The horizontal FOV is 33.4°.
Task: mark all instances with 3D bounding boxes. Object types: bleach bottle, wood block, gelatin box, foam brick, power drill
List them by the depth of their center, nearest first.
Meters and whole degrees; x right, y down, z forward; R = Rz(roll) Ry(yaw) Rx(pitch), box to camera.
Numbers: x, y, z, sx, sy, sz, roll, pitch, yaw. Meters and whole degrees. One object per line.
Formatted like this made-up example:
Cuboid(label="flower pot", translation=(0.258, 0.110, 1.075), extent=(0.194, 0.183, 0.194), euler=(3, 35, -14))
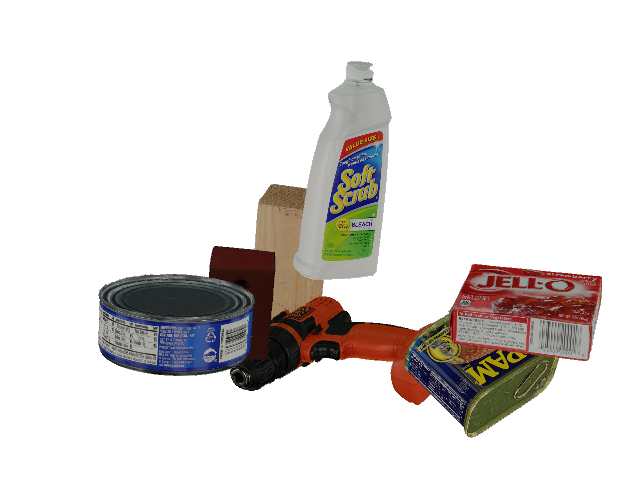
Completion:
Cuboid(label="gelatin box", translation=(0.134, 0.044, 0.695), extent=(0.089, 0.030, 0.073), euler=(6, 23, 18))
Cuboid(label="foam brick", translation=(-0.065, 0.050, 0.863), extent=(0.053, 0.078, 0.051), euler=(4, 17, -3))
Cuboid(label="power drill", translation=(0.026, 0.111, 1.059), extent=(0.188, 0.057, 0.184), euler=(9, 23, 28))
Cuboid(label="bleach bottle", translation=(0.028, -0.082, 1.249), extent=(0.102, 0.251, 0.068), euler=(-3, 19, -21))
Cuboid(label="wood block", translation=(-0.043, 0.036, 1.489), extent=(0.090, 0.206, 0.090), euler=(9, 22, 7))

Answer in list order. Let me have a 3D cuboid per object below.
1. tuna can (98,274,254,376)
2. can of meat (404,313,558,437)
Cuboid(label="tuna can", translation=(-0.080, 0.046, 0.593), extent=(0.086, 0.034, 0.086), euler=(4, 13, -1))
Cuboid(label="can of meat", translation=(0.134, 0.103, 0.899), extent=(0.102, 0.057, 0.084), euler=(-27, 51, -27))
